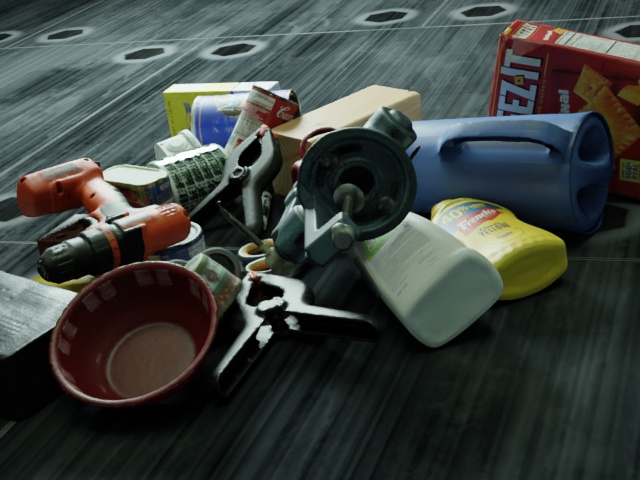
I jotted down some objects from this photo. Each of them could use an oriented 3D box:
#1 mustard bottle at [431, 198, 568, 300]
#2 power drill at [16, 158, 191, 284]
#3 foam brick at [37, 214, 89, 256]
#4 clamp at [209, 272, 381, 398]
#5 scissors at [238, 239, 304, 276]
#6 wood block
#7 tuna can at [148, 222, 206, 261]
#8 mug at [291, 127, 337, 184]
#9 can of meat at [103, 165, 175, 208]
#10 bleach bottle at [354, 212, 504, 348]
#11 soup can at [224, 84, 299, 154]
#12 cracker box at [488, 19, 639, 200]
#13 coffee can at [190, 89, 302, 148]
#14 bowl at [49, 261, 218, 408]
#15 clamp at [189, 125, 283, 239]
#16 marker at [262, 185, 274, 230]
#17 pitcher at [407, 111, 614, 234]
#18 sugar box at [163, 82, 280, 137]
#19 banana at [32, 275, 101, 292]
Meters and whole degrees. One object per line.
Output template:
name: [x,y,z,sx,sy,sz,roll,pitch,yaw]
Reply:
mustard bottle: [0.170,-0.001,1.131,0.096,0.058,0.192,-22,27,-15]
power drill: [-0.267,-0.022,1.208,0.184,0.057,0.188,-20,39,-36]
foam brick: [-0.289,0.008,1.271,0.053,0.051,0.078,4,27,25]
clamp: [-0.033,0.077,1.047,0.164,0.036,0.210,-16,22,-2]
scissors: [-0.008,0.002,1.235,0.201,0.016,0.096,-23,28,-30]
wood block: [0.037,-0.131,1.422,0.205,0.090,0.091,-28,32,-36]
tuna can: [-0.177,0.009,1.253,0.086,0.034,0.086,-7,24,3]
mug: [0.013,-0.079,1.291,0.081,0.117,0.093,-20,8,-13]
can of meat: [-0.225,-0.043,1.323,0.102,0.084,0.057,9,30,34]
bleach bottle: [0.093,0.014,1.091,0.102,0.068,0.251,-42,24,5]
soup can: [-0.079,-0.148,1.417,0.068,0.102,0.068,25,5,-3]
cracker box: [0.306,-0.150,1.238,0.214,0.164,0.072,17,32,22]
coffee can: [-0.101,-0.158,1.510,0.140,0.103,0.102,-3,25,11]
bowl: [-0.165,0.098,0.989,0.162,0.055,0.162,-8,49,9]
clamp: [-0.087,-0.066,1.307,0.120,0.039,0.171,17,67,34]
marker: [-0.072,-0.043,1.350,0.020,0.020,0.121,-6,24,5]
pitcher: [0.196,-0.085,1.210,0.243,0.149,0.144,5,27,34]
sugar box: [-0.142,-0.187,1.600,0.176,0.093,0.048,2,27,23]
banana: [-0.254,0.050,1.186,0.198,0.037,0.069,-4,25,11]
